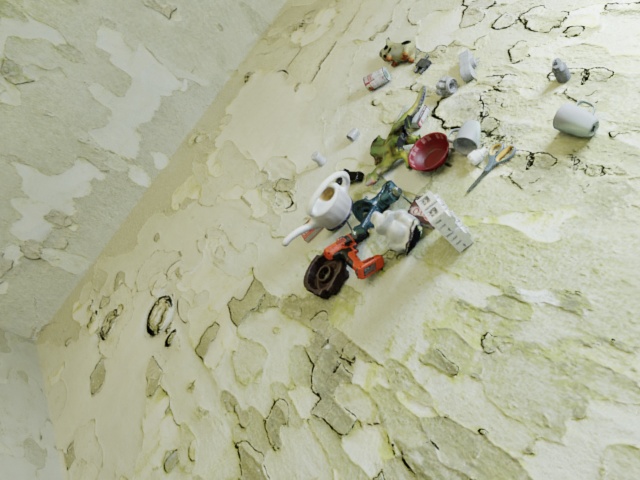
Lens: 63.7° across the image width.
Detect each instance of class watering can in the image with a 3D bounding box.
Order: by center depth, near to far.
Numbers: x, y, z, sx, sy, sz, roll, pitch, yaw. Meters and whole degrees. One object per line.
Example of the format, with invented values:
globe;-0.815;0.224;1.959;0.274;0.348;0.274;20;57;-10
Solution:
watering can;0.006;-0.095;1.888;0.105;0.348;0.221;36;-1;34

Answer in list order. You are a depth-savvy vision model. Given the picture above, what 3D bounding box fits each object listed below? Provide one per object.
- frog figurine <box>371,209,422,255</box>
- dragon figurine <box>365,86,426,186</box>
frog figurine;0.242;-0.035;1.664;0.160;0.135;0.124;22;30;33
dragon figurine;0.267;-0.381;1.944;0.121;0.415;0.242;31;-18;-31
